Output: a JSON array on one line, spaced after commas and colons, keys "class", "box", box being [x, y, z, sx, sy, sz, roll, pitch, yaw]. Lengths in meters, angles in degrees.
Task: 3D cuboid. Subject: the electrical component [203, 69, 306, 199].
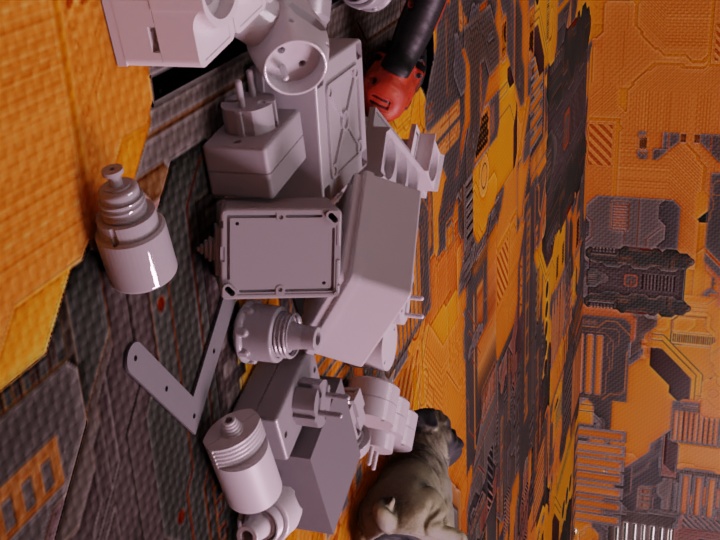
[{"class": "electrical component", "box": [-0.074, -0.098, 0.736, 0.065, 0.047, 0.076, -59, 149, -53]}]

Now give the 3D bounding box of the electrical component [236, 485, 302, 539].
[{"class": "electrical component", "box": [-0.073, 0.191, 0.822, 0.062, 0.043, 0.043, -29, 122, -68]}]

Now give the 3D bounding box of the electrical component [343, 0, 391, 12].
[{"class": "electrical component", "box": [0.000, -0.247, 0.929, 0.062, 0.048, 0.048, -26, 120, -61]}]

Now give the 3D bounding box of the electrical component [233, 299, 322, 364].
[{"class": "electrical component", "box": [-0.060, 0.048, 0.794, 0.048, 0.062, 0.048, 5, 90, -72]}]

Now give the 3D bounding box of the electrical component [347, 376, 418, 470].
[{"class": "electrical component", "box": [0.018, 0.163, 1.081, 0.138, 0.052, 0.073, 59, 40, -61]}]

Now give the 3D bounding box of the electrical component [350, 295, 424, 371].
[{"class": "electrical component", "box": [0.026, 0.033, 1.036, 0.052, 0.074, 0.138, -49, 140, -61]}]

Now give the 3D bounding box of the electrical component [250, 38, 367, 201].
[{"class": "electrical component", "box": [-0.037, -0.116, 0.829, 0.108, 0.056, 0.108, -52, 143, -60]}]

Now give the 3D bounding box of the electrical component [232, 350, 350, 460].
[{"class": "electrical component", "box": [-0.046, 0.101, 0.829, 0.083, 0.076, 0.047, -66, 154, -45]}]

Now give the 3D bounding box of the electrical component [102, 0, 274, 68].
[{"class": "electrical component", "box": [-0.091, -0.190, 0.636, 0.150, 0.062, 0.089, -61, 151, -51]}]

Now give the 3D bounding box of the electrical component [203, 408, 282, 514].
[{"class": "electrical component", "box": [-0.085, 0.133, 0.771, 0.043, 0.043, 0.081, -67, 155, -43]}]

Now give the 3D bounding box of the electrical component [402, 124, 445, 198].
[{"class": "electrical component", "box": [0.047, -0.109, 1.078, 0.081, 0.064, 0.042, 57, 40, -62]}]

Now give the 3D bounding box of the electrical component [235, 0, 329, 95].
[{"class": "electrical component", "box": [-0.064, -0.167, 0.736, 0.079, 0.043, 0.077, 27, 31, -35]}]

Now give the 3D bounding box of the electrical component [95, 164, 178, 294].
[{"class": "electrical component", "box": [-0.128, -0.023, 0.600, 0.040, 0.040, 0.078, -64, 152, -48]}]

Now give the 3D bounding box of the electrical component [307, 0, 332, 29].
[{"class": "electrical component", "box": [-0.042, -0.211, 0.806, 0.045, 0.045, 0.055, 7, 89, -72]}]

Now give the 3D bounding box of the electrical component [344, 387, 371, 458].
[{"class": "electrical component", "box": [-0.017, 0.142, 0.981, 0.066, 0.048, 0.055, -61, 143, -52]}]

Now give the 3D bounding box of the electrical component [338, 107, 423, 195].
[{"class": "electrical component", "box": [0.010, -0.090, 0.971, 0.121, 0.063, 0.078, 35, 61, -69]}]

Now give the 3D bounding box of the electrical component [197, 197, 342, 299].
[{"class": "electrical component", "box": [-0.064, -0.017, 0.739, 0.061, 0.096, 0.061, -130, -140, -73]}]

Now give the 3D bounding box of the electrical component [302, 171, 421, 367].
[{"class": "electrical component", "box": [0.000, 0.000, 0.826, 0.108, 0.056, 0.108, 121, -18, -49]}]
